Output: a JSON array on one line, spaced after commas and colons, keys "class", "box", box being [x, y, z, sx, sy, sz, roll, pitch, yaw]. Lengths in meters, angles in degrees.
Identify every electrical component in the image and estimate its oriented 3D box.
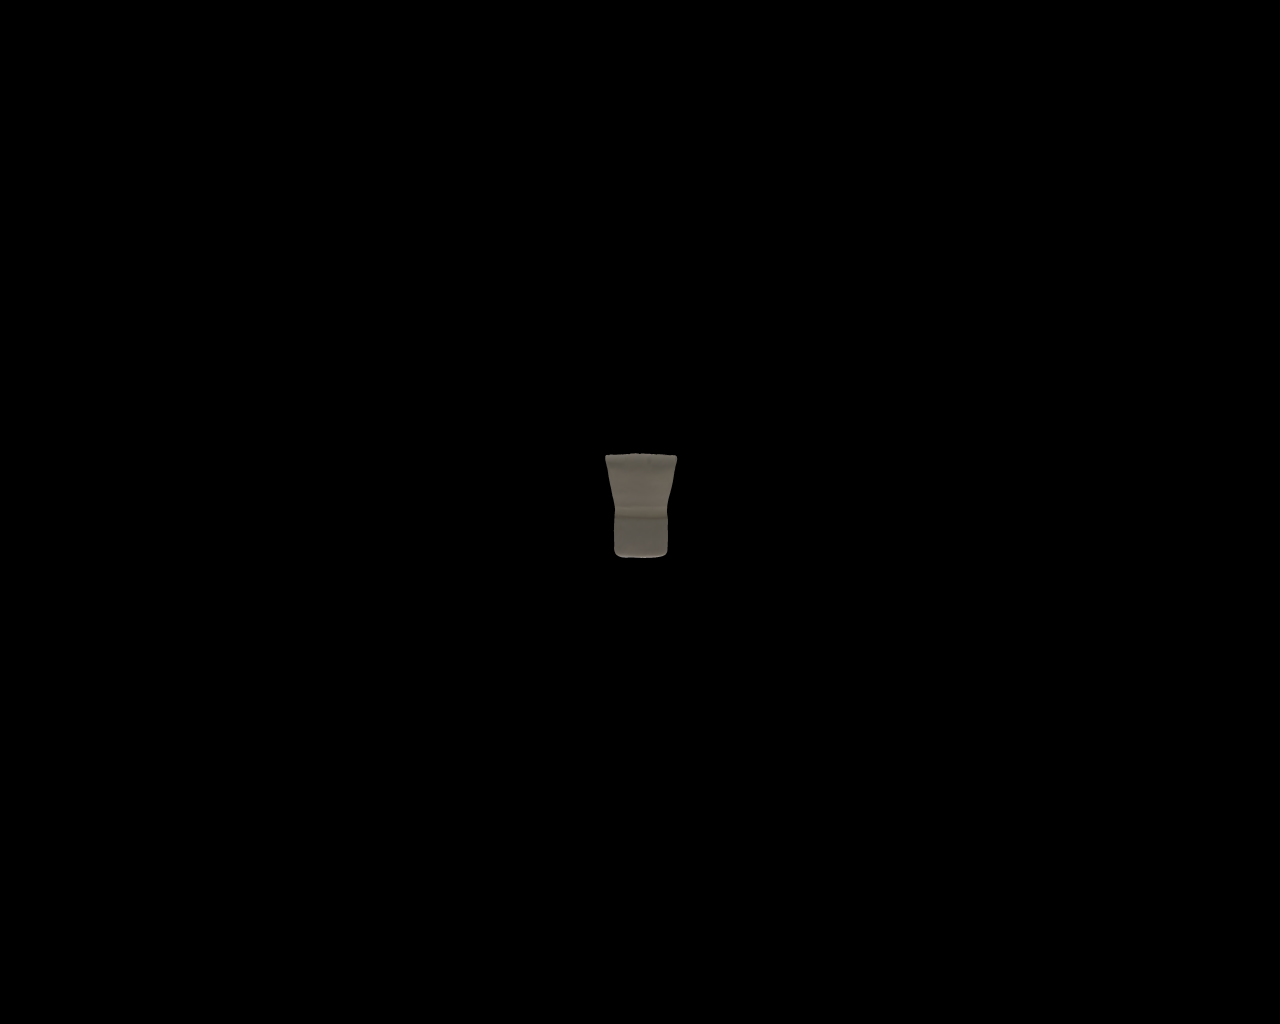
[{"class": "electrical component", "box": [0.001, -0.003, 0.650, 0.044, 0.065, 0.044, 0, 3, 0]}]
